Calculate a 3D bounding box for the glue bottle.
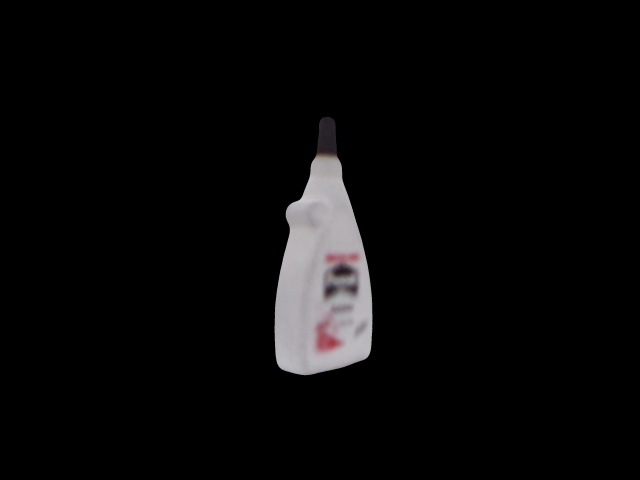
[{"bbox_3d":[0.004,0.001,0.400,0.037,0.173,0.078,2,3,41],"label":"glue bottle"}]
